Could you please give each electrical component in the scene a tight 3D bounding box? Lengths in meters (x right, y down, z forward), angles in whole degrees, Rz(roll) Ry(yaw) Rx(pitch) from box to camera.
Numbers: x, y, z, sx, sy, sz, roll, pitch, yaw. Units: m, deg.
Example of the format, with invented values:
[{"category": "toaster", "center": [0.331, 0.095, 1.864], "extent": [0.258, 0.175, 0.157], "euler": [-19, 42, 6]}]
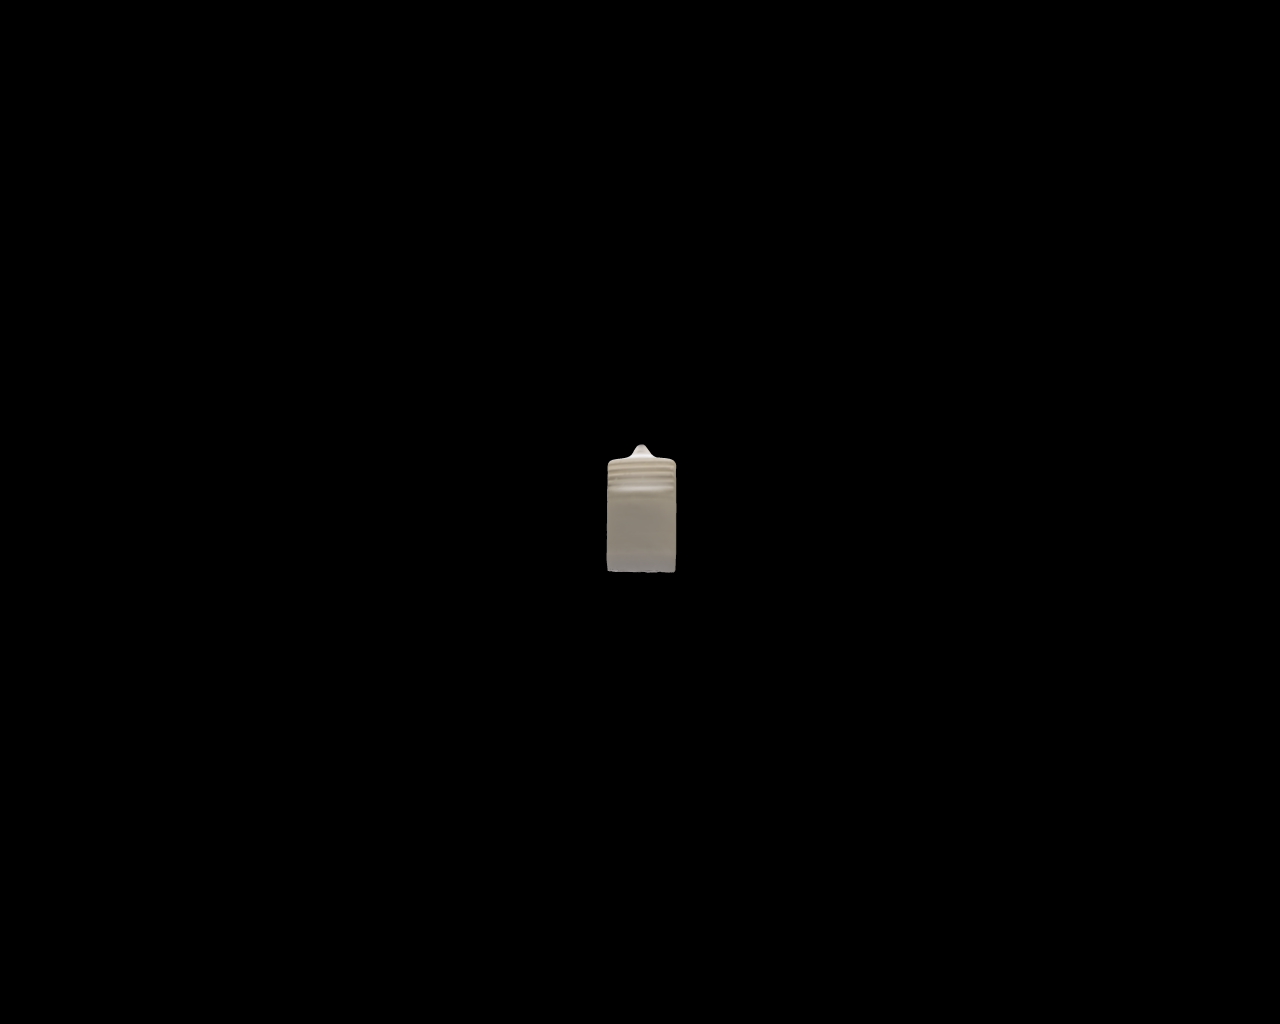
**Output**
[{"category": "electrical component", "center": [0.001, -0.003, 0.650], "extent": [0.043, 0.081, 0.043], "euler": [0, -5, 0]}]
